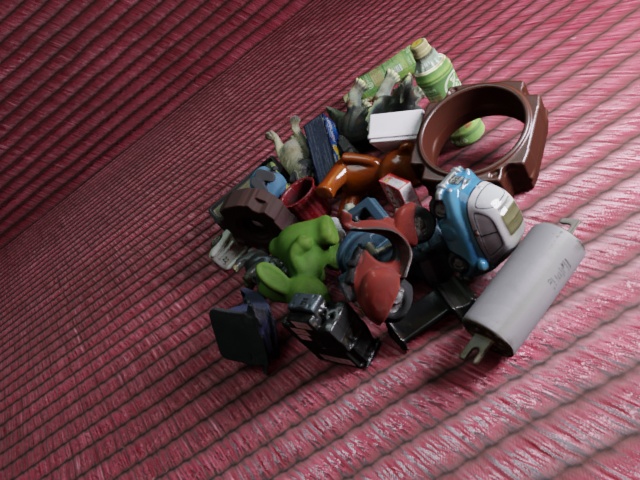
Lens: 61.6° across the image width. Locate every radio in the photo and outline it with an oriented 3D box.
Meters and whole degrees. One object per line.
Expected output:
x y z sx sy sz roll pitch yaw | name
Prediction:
-0.175 -0.109 1.395 0.229 0.073 0.131 -42 30 0 | radio

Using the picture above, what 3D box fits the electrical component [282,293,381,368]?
0.011 0.134 0.820 0.115 0.134 0.058 -1 49 45 | electrical component

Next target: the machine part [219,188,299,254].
-0.134 -0.039 1.174 0.179 0.179 0.056 -10 45 41 | machine part

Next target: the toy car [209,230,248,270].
-0.187 -0.018 1.293 0.202 0.073 0.056 -53 29 -18 | toy car

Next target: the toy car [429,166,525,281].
0.229 -0.025 0.748 0.103 0.161 0.109 -1 33 48 | toy car

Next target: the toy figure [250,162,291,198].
-0.116 -0.129 1.238 0.082 0.089 0.180 -31 -9 6 | toy figure

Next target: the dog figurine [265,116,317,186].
-0.040 -0.189 1.351 0.121 0.172 0.190 -34 65 24 | dog figurine

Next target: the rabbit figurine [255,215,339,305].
-0.031 0.056 0.932 0.159 0.121 0.170 -4 53 -3 | rabbit figurine

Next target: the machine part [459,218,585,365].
0.262 0.062 0.688 0.243 0.079 0.079 -48 31 -13 | machine part

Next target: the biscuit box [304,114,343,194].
0.018 -0.202 1.254 0.063 0.059 0.203 -30 53 25 | biscuit box

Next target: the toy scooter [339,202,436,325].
0.078 0.024 0.767 0.075 0.135 0.183 -161 90 -80 | toy scooter

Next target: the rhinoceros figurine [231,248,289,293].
-0.104 0.065 1.106 0.112 0.073 0.190 -41 27 -21 | rhinoceros figurine

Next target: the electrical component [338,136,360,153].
0.073 -0.204 1.237 0.021 0.063 0.094 -42 44 15 | electrical component

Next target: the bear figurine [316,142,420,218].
0.111 -0.113 1.049 0.196 0.120 0.132 5 59 42 | bear figurine

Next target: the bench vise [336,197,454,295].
0.112 -0.007 0.900 0.223 0.128 0.241 -40 39 9 | bench vise

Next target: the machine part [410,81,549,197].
0.265 -0.164 0.902 0.202 0.087 0.201 7 68 35 | machine part

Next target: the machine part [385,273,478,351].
0.162 0.106 0.783 0.139 0.039 0.084 -34 37 9 | machine part

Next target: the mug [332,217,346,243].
-0.002 -0.003 1.074 0.107 0.080 0.110 -25 27 7 | mug

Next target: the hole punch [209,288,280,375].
-0.118 0.154 0.952 0.116 0.142 0.092 7 25 33 | hole punch

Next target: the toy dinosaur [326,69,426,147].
0.114 -0.281 1.262 0.405 0.131 0.192 -7 53 57 | toy dinosaur
